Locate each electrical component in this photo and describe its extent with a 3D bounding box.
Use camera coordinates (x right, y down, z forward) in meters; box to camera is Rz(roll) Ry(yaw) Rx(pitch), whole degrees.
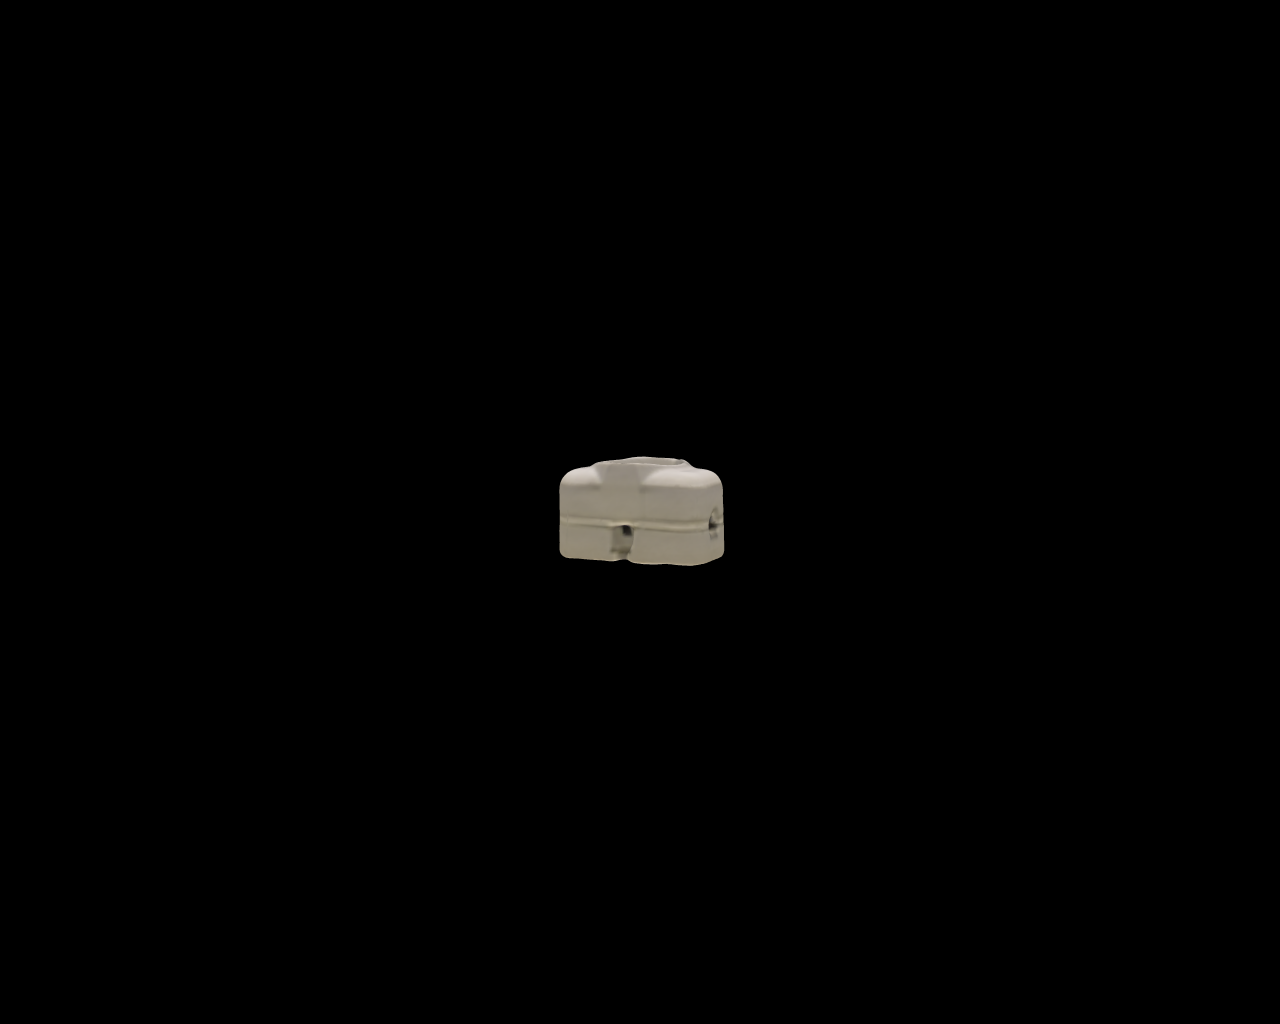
[{"bbox_3d":[0.001,-0.003,0.650,0.095,0.059,0.054,3,8,26],"label":"electrical component"}]
